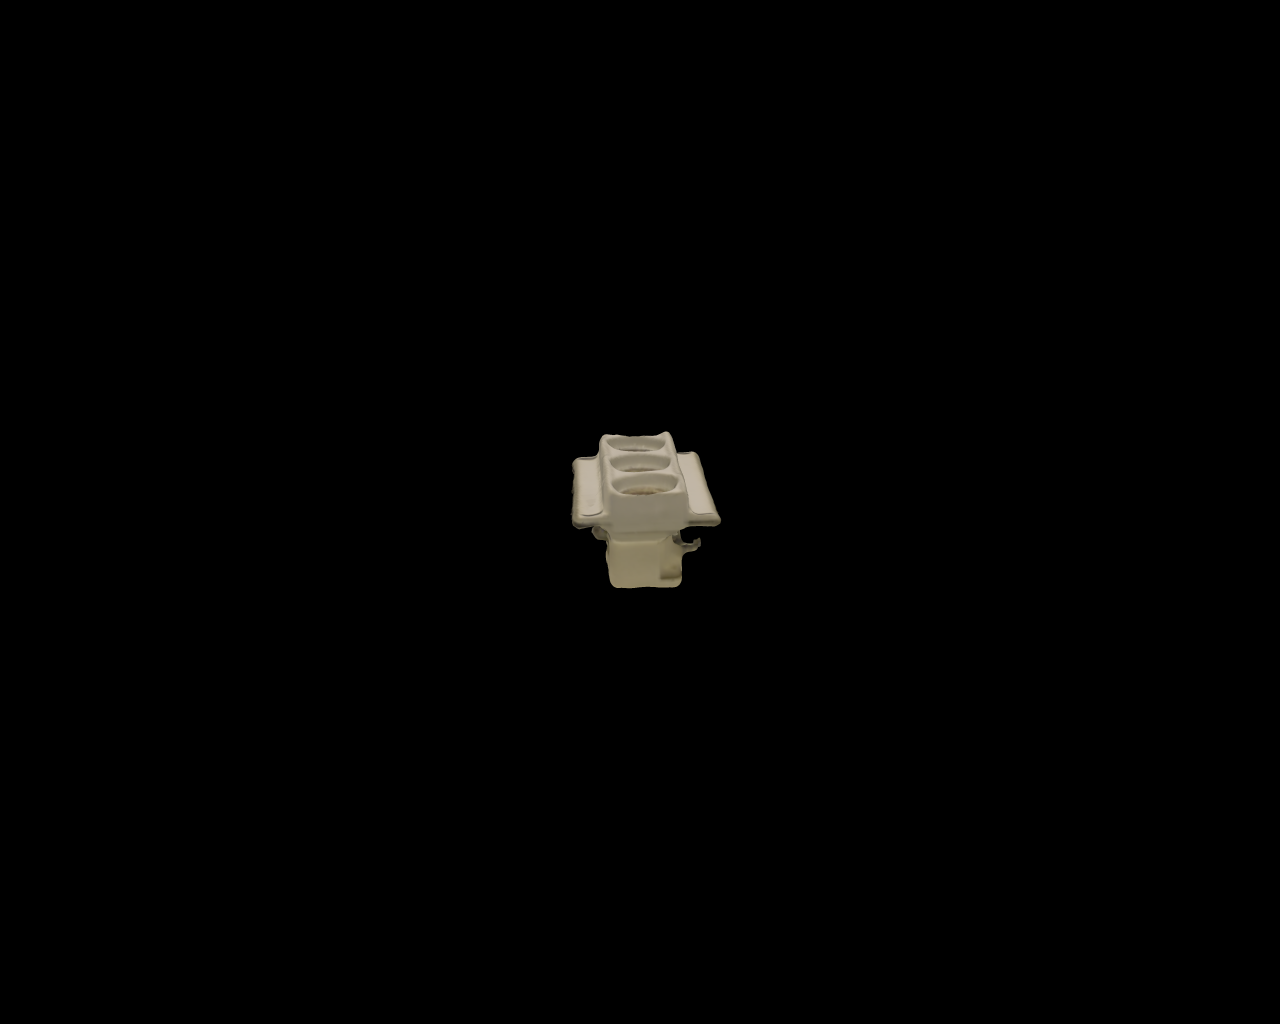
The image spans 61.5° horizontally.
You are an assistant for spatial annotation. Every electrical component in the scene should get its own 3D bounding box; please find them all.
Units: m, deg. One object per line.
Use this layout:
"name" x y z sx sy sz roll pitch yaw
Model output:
"electrical component" 0.001 -0.003 0.650 0.079 0.063 0.121 -1 20 -3
